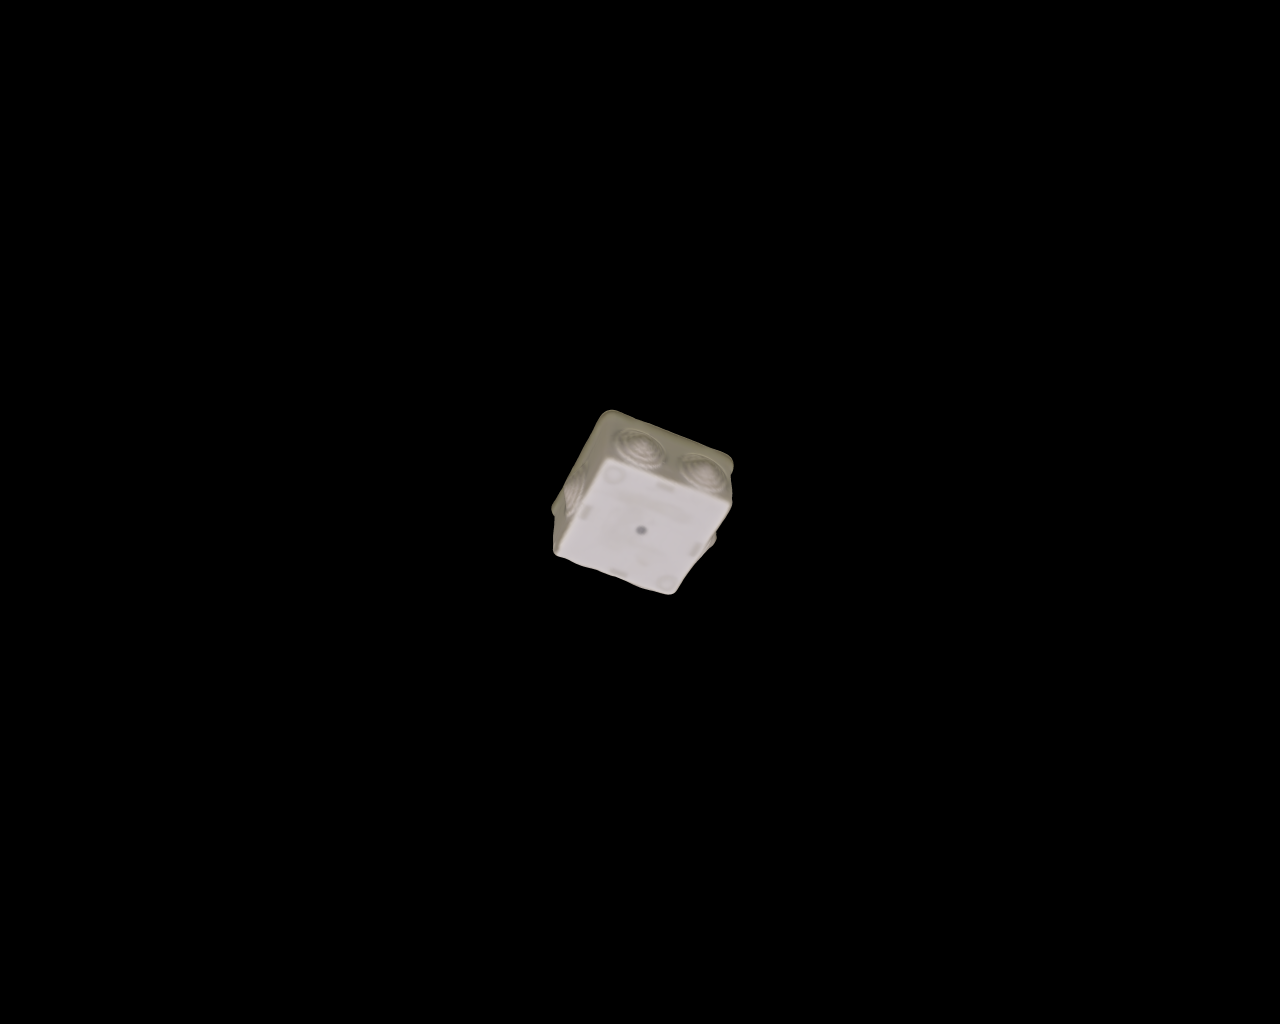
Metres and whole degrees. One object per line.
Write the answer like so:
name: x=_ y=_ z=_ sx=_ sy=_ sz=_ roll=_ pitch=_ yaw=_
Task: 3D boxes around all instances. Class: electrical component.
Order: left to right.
electrical component: x=0.001 y=-0.003 z=0.650 sx=0.100 sy=0.099 sz=0.048 roll=21 pitch=35 yaw=-15
